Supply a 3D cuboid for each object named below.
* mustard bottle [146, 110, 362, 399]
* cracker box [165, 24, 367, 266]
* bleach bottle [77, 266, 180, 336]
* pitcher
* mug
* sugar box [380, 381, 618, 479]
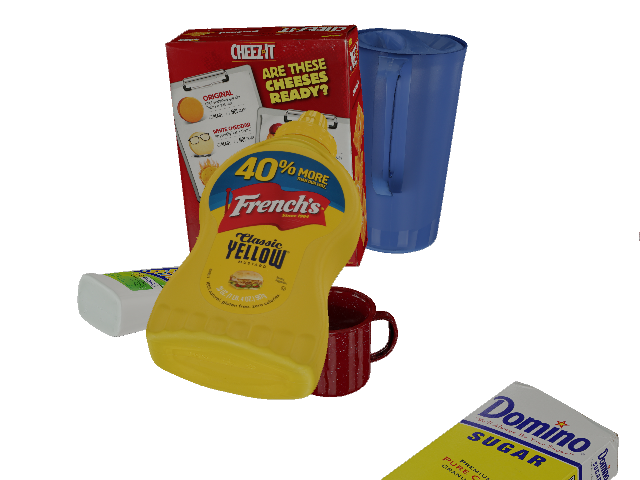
[{"bbox_3d":[-0.027,-0.004,0.625,0.096,0.191,0.058,10,-37,10],"label":"mustard bottle"},{"bbox_3d":[-0.044,-0.085,0.979,0.164,0.214,0.072,1,23,11],"label":"cracker box"},{"bbox_3d":[-0.196,0.068,1.451,0.250,0.068,0.103,-11,26,-44],"label":"bleach bottle"},{"bbox_3d":[0.085,-0.109,1.198,0.149,0.243,0.145,-11,26,-30],"label":"pitcher"},{"bbox_3d":[0.021,0.102,1.077,0.117,0.081,0.093,-8,27,-13],"label":"mug"},{"bbox_3d":[0.110,0.168,0.721,0.176,0.048,0.093,-32,39,-28],"label":"sugar box"}]
